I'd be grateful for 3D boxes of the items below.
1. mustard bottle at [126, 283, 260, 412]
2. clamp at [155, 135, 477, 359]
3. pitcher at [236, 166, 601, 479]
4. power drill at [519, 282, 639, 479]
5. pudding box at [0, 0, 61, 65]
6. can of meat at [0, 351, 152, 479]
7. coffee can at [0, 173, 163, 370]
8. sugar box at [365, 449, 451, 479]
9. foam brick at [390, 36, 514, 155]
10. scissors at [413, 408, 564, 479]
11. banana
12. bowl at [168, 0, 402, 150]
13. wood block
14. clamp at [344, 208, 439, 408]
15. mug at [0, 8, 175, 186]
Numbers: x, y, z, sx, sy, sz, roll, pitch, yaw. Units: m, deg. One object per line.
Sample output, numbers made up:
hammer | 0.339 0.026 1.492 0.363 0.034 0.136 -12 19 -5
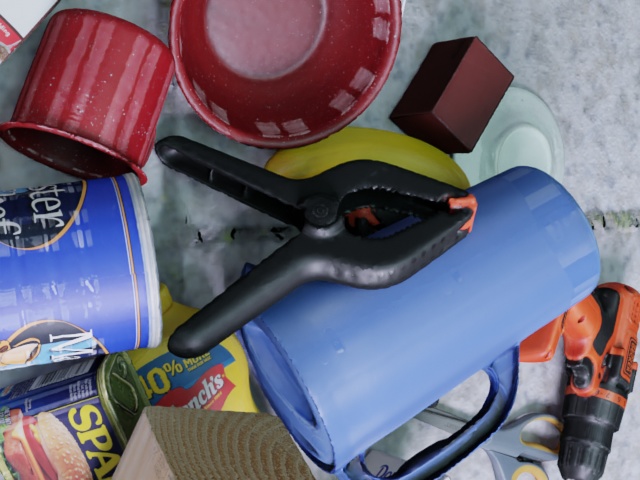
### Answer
mustard bottle | -0.089 0.103 0.705 0.096 0.058 0.191 -26 106 -10
clamp | -0.004 0.001 0.675 0.210 0.036 0.164 0 56 -2
pitcher | 0.075 0.055 0.738 0.242 0.145 0.149 -28 130 -17
power drill | 0.204 0.095 0.876 0.187 0.057 0.184 40 60 -47
pudding box | -0.206 -0.152 0.627 0.090 0.039 0.113 45 68 -26
can of meat | -0.145 0.126 0.650 0.084 0.057 0.102 -18 106 9
coffee can | -0.167 0.021 0.601 0.140 0.103 0.103 -8 97 -16
sugar box | 0.018 0.234 0.766 0.176 0.093 0.048 -41 114 -25
foam brick | 0.103 -0.111 0.827 0.051 0.053 0.078 41 71 -28
scissors | 0.136 0.182 0.887 0.201 0.016 0.096 7 89 -34
banana | 0.044 -0.053 0.788 0.197 0.037 0.069 12 44 -29
bowl | -0.029 -0.145 0.717 0.162 0.055 0.162 -8 115 -18
wood block | -0.084 0.203 0.606 0.090 0.090 0.206 10 118 -34
clamp | 0.084 0.032 0.830 0.120 0.039 0.171 -41 113 -27
mug | -0.133 -0.083 0.658 0.117 0.093 0.081 42 61 -61
